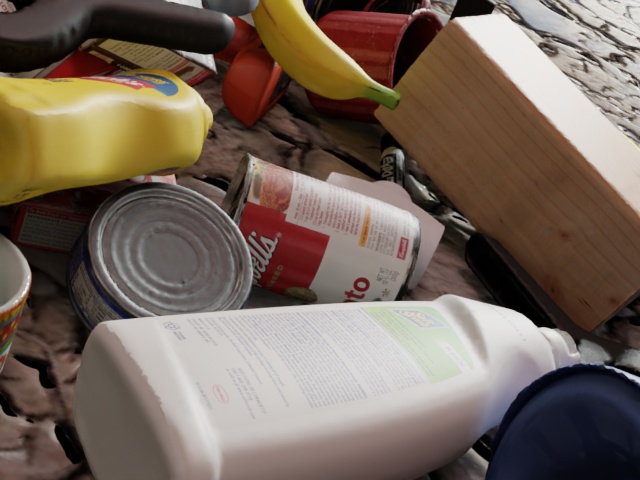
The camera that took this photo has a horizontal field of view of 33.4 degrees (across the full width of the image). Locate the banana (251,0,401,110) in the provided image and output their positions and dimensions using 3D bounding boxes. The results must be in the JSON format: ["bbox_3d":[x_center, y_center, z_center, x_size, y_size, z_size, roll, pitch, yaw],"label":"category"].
[{"bbox_3d":[-0.014,-0.148,0.745,0.069,0.037,0.198,16,31,-38],"label":"banana"}]

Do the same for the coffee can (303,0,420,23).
[{"bbox_3d":[0.006,-0.221,0.884,0.102,0.103,0.140,2,37,-36],"label":"coffee can"}]

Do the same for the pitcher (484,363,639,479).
[{"bbox_3d":[0.199,0.139,0.450,0.242,0.145,0.149,13,46,-26],"label":"pitcher"}]

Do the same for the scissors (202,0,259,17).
[{"bbox_3d":[-0.107,-0.200,0.774,0.096,0.016,0.202,-12,34,-22],"label":"scissors"}]

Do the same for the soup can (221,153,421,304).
[{"bbox_3d":[-0.004,0.001,0.589,0.102,0.069,0.068,19,29,-12],"label":"soup can"}]

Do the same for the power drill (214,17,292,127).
[{"bbox_3d":[-0.113,-0.152,0.771,0.187,0.057,0.184,28,32,4],"label":"power drill"}]

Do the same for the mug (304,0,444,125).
[{"bbox_3d":[0.044,-0.140,0.803,0.082,0.117,0.093,12,-15,32],"label":"mug"}]

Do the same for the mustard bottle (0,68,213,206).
[{"bbox_3d":[-0.113,-0.055,0.525,0.096,0.058,0.191,5,11,28],"label":"mustard bottle"}]

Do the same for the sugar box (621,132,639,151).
[{"bbox_3d":[0.204,-0.055,0.865,0.175,0.048,0.093,1,37,-38],"label":"sugar box"}]

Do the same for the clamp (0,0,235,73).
[{"bbox_3d":[-0.139,-0.135,0.547,0.171,0.039,0.120,-14,58,-36],"label":"clamp"}]

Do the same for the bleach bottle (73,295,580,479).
[{"bbox_3d":[0.025,0.071,0.477,0.250,0.068,0.103,-3,38,-34],"label":"bleach bottle"}]

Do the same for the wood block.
[{"bbox_3d":[0.147,-0.047,0.713,0.206,0.090,0.090,50,34,14],"label":"wood block"}]

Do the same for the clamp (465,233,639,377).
[{"bbox_3d":[0.138,0.079,0.600,0.210,0.036,0.164,34,34,19],"label":"clamp"}]

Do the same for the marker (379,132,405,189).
[{"bbox_3d":[0.051,-0.046,0.761,0.020,0.020,0.121,21,30,-8],"label":"marker"}]

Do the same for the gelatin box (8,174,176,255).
[{"bbox_3d":[-0.121,-0.022,0.575,0.089,0.030,0.073,12,31,-22],"label":"gelatin box"}]

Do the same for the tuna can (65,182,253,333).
[{"bbox_3d":[-0.076,0.015,0.515,0.086,0.034,0.086,16,52,-21],"label":"tuna can"}]

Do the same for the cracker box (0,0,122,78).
[{"bbox_3d":[-0.215,-0.139,0.588,0.164,0.072,0.213,61,31,-6],"label":"cracker box"}]

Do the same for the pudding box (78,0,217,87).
[{"bbox_3d":[-0.111,-0.154,0.645,0.089,0.039,0.113,19,55,-55],"label":"pudding box"}]
